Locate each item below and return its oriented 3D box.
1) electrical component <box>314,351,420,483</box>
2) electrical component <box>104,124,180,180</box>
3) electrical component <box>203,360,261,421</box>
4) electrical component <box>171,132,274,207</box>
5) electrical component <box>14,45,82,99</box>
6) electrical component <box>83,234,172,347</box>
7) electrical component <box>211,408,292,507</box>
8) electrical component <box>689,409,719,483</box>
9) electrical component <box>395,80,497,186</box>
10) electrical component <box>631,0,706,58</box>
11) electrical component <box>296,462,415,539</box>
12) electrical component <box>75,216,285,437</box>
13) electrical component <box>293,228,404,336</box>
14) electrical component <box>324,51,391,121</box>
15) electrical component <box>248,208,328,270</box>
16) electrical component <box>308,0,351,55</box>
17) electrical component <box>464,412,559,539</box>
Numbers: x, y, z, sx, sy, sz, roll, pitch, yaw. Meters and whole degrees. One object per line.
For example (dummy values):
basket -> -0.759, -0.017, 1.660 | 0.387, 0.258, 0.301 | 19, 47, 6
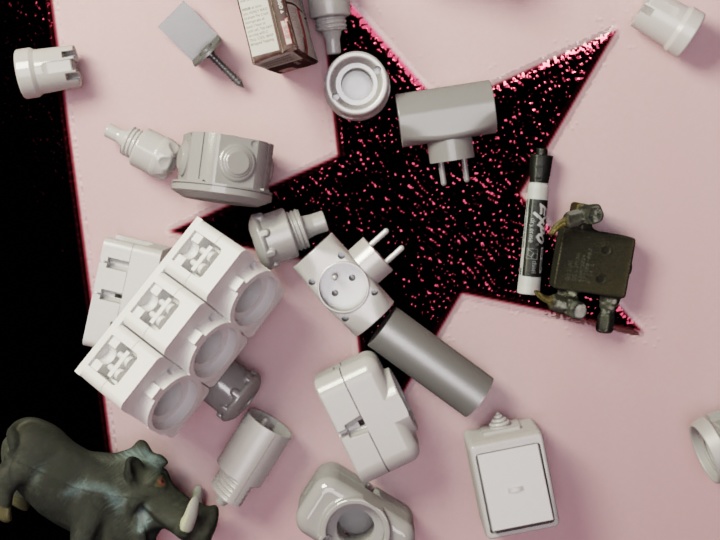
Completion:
electrical component -> 0.009, 0.118, 0.888 | 0.059, 0.053, 0.095 | -26, 95, 3
electrical component -> -0.179, -0.101, 0.878 | 0.061, 0.035, 0.035 | 27, 95, 0
electrical component -> -0.117, 0.091, 0.892 | 0.062, 0.048, 0.048 | 38, 95, 5
electrical component -> -0.108, -0.079, 0.858 | 0.080, 0.080, 0.051 | 7, 90, 0
electrical component -> -0.252, -0.162, 0.871 | 0.046, 0.040, 0.040 | -10, 95, -5
electrical component -> -0.186, 0.022, 0.882 | 0.056, 0.050, 0.089 | 13, 95, -1
electrical component -> -0.096, 0.161, 0.898 | 0.043, 0.043, 0.081 | 32, 95, -2
electrical component -> 0.310, 0.142, 0.886 | 0.057, 0.058, 0.078 | -21, 95, 0
electrical component -> 0.072, -0.108, 0.870 | 0.077, 0.043, 0.079 | -8, 95, 2
electrical component -> 0.246, -0.199, 0.862 | 0.046, 0.040, 0.040 | 31, 95, 3
electrical component -> -0.004, 0.208, 0.894 | 0.095, 0.059, 0.053 | 32, 95, -2
electrical component -> -0.134, 0.049, 0.840 | 0.062, 0.089, 0.150 | 33, 80, 27
electrical component -> 0.000, 0.000, 0.881 | 0.079, 0.044, 0.077 | -42, 94, 4
electrical component -> -0.003, -0.148, 0.865 | 0.055, 0.047, 0.055 | 0, 96, 0
electrical component -> -0.058, -0.031, 0.880 | 0.062, 0.048, 0.048 | -19, 95, -5
electrical component -> -0.024, -0.205, 0.866 | 0.035, 0.035, 0.061 | -5, 98, 1
electrical component -> 0.124, 0.166, 0.888 | 0.062, 0.061, 0.096 | -12, 95, 2
